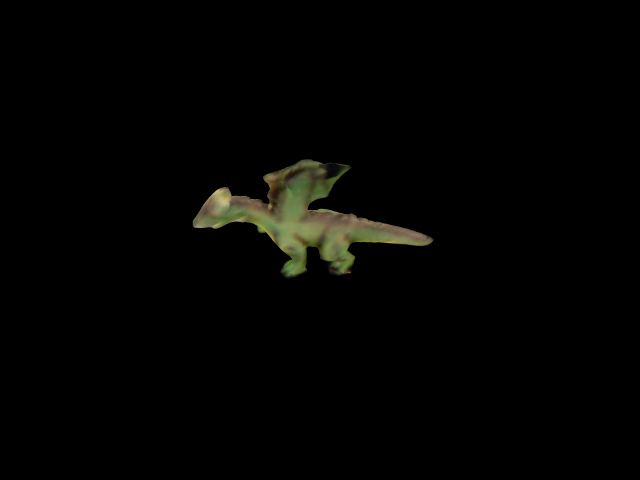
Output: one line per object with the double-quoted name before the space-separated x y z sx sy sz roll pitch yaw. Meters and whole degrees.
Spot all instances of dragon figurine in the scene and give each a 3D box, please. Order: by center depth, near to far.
"dragon figurine" 0.003 -0.043 0.850 0.410 0.125 0.237 -5 -29 -3
